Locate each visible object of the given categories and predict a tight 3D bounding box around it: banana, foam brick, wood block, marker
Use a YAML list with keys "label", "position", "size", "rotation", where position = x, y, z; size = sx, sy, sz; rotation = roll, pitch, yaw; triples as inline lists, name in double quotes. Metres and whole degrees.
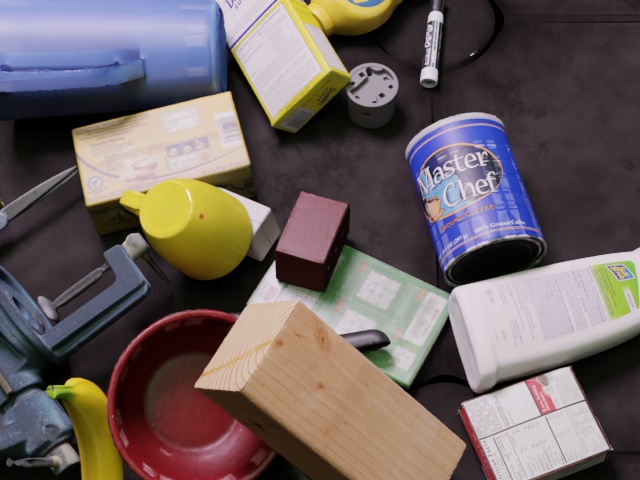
- label: "banana"
  position: [-0.198, 0.193, 0.920]
  size: [0.037, 0.198, 0.069]
  rotation: [12, 30, 34]
- label: "foam brick"
  position: [-0.007, 0.001, 1.039]
  size: [0.051, 0.053, 0.078]
  rotation: [17, 59, 10]
- label: "wood block"
  position: [0.011, 0.149, 0.897]
  size: [0.206, 0.091, 0.090]
  rotation: [42, 66, -21]
- label: "marker"
  position: [0.125, -0.223, 1.178]
  size: [0.020, 0.020, 0.121]
  rotation: [6, 64, 5]

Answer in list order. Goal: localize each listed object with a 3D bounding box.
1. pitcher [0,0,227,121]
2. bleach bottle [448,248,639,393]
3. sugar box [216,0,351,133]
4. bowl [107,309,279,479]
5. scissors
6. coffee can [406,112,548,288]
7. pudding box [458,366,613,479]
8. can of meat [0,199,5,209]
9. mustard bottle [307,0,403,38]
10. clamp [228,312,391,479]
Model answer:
- label: "pitcher"
  position: [-0.222, -0.189, 1.106]
  size: [0.243, 0.145, 0.149]
  rotation: [-2, 67, 1]
- label: "bleach bottle"
  position: [0.254, 0.068, 1.005]
  size: [0.250, 0.068, 0.102]
  rotation: [-11, 68, -7]
- label: "sugar box"
  position: [-0.046, -0.211, 1.142]
  size: [0.093, 0.048, 0.176]
  rotation: [-41, 60, 26]
- label: "bowl"
  position: [-0.108, 0.142, 0.937]
  size: [0.162, 0.055, 0.162]
  rotation: [2, 84, -15]
- label: "scissors"
  position: [-0.322, 0.002, 1.067]
  size: [0.201, 0.016, 0.096]
  rotation: [-20, 99, -16]
- label: "coffee can"
  position: [0.150, -0.038, 1.037]
  size: [0.102, 0.103, 0.140]
  rotation: [-12, 64, -4]
- label: "pudding box"
  position: [0.193, 0.174, 0.966]
  size: [0.113, 0.039, 0.090]
  rotation: [-19, 64, -5]
- label: "can of meat"
  position: [-0.386, -0.055, 1.094]
  size: [0.084, 0.057, 0.102]
  rotation: [-32, 67, -11]
- label: "mustard bottle"
  position: [0.048, -0.283, 1.190]
  size: [0.191, 0.058, 0.096]
  rotation: [-41, 71, -16]
- label: "clamp"
  position: [-0.048, 0.118, 1.000]
  size: [0.210, 0.036, 0.164]
  rotation: [29, 77, 18]
